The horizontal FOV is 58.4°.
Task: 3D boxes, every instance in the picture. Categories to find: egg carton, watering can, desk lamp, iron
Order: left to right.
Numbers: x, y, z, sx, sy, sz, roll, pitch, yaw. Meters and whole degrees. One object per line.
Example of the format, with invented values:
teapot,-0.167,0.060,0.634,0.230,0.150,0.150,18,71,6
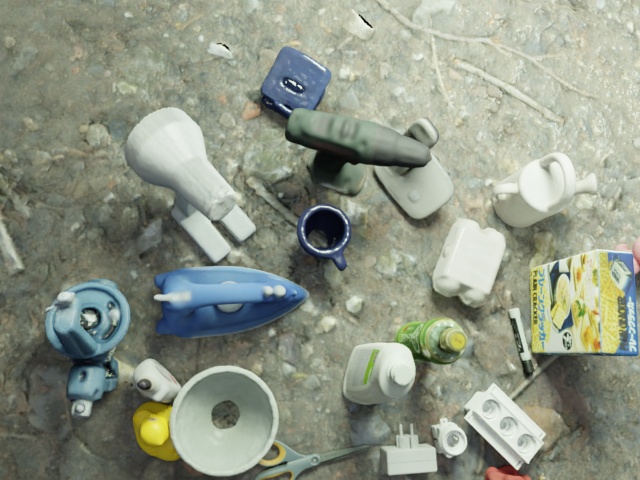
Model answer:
desk lamp,-0.196,-0.084,0.908,0.118,0.213,0.203,-42,87,-13
iron,-0.138,0.090,0.920,0.258,0.141,0.119,-4,80,-9
egg carton,0.265,0.040,1.022,0.107,0.069,0.150,22,77,-3
watering can,0.394,-0.093,1.001,0.173,0.194,0.101,-25,83,-11

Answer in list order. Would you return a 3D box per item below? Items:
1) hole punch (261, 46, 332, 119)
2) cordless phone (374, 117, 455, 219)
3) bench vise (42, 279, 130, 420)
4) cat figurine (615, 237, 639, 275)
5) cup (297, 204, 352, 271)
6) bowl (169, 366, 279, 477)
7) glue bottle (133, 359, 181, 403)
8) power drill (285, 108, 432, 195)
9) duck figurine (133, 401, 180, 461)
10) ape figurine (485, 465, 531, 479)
hole punch,-0.043,-0.274,1.027,0.108,0.091,0.101,29,77,-1
cordless phone,0.176,-0.124,0.981,0.094,0.185,0.147,-39,86,-12
bench vise,-0.336,0.151,0.841,0.121,0.219,0.207,-16,82,-10
cat figurine,0.582,0.035,1.042,0.128,0.117,0.067,-41,87,-13
cup,0.009,0.004,0.980,0.092,0.095,0.118,-27,84,-12
bowl,-0.151,0.285,0.916,0.167,0.074,0.167,1,79,-8
glue bottle,-0.252,0.216,0.864,0.078,0.173,0.037,41,77,2
power drill,0.052,-0.144,0.956,0.229,0.208,0.076,17,78,-4
duck figurine,-0.252,0.302,0.893,0.077,0.086,0.104,-42,87,-13
ape figurine,0.316,0.410,0.948,0.078,0.092,0.076,33,77,0
